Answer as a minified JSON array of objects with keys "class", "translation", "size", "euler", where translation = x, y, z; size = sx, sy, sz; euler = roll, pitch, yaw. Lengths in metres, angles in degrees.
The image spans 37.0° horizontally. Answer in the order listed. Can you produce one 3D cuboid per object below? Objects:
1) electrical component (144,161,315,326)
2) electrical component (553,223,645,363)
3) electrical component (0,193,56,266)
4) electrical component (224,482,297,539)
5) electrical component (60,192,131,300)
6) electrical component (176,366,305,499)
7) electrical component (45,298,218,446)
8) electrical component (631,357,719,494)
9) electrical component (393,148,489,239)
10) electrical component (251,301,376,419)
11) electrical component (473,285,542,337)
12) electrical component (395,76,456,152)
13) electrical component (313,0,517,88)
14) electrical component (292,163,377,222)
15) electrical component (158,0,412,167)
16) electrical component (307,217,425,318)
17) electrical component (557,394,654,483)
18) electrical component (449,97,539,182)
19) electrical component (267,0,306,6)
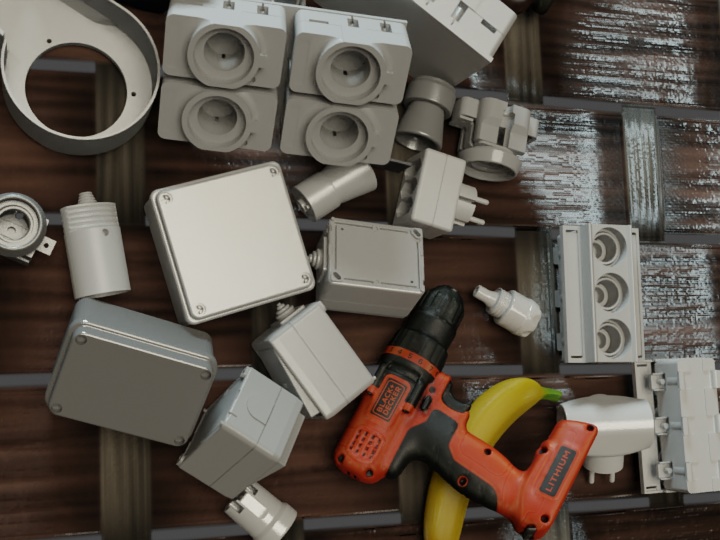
[{"class":"electrical component","translation":[-0.105,-0.020,0.865],"size":[0.109,0.056,0.108],"euler":[-16,89,-21]},{"class":"electrical component","translation":[0.212,0.023,0.972],"size":[0.079,0.063,0.121],"euler":[1,83,-20]},{"class":"electrical component","translation":[-0.262,-0.031,0.810],"size":[0.066,0.055,0.048],"euler":[26,75,-15]},{"class":"electrical component","translation":[-0.080,0.194,0.857],"size":[0.046,0.040,0.040],"euler":[42,71,-5]},{"class":"electrical component","translation":[-0.206,-0.020,0.835],"size":[0.043,0.043,0.081],"euler":[-9,87,-21]},{"class":"electrical component","translation":[-0.093,0.132,0.835],"size":[0.061,0.096,0.061],"euler":[35,43,-12]},{"class":"electrical component","translation":[-0.172,0.078,0.812],"size":[0.113,0.057,0.078],"euler":[18,108,-17]},{"class":"electrical component","translation":[0.297,0.142,0.988],"size":[0.079,0.063,0.121],"euler":[-1,83,-20]},{"class":"electrical component","translation":[0.077,-0.061,0.942],"size":[0.077,0.047,0.065],"euler":[16,78,-18]},{"class":"electrical component","translation":[-0.045,0.071,0.872],"size":[0.061,0.062,0.096],"euler":[-38,97,-20]},{"class":"electrical component","translation":[0.129,0.033,0.956],"size":[0.061,0.035,0.035],"euler":[29,74,-12]},{"class":"electrical component","translation":[0.057,-0.137,0.946],"size":[0.045,0.045,0.055],"euler":[21,76,-17]},{"class":"electrical component","translation":[0.030,-0.240,0.917],"size":[0.186,0.105,0.060],"euler":[36,73,-13]},{"class":"electrical component","translation":[-0.024,-0.070,0.911],"size":[0.065,0.044,0.044],"euler":[-34,95,-16]},{"class":"electrical component","translation":[-0.061,-0.148,0.849],"size":[0.186,0.060,0.105],"euler":[6,124,-9]},{"class":"electrical component","translation":[0.000,0.000,0.896],"size":[0.096,0.061,0.061],"euler":[7,61,-14]},{"class":"electrical component","translation":[0.219,0.156,0.965],"size":[0.077,0.044,0.079],"euler":[-3,109,-3]},{"class":"electrical component","translation":[0.118,-0.114,0.959],"size":[0.078,0.058,0.057],"euler":[15,75,-18]},{"class":"electrical component","translation":[-0.066,-0.226,0.903],"size":[0.048,0.062,0.048],"euler":[3,82,-20]}]
